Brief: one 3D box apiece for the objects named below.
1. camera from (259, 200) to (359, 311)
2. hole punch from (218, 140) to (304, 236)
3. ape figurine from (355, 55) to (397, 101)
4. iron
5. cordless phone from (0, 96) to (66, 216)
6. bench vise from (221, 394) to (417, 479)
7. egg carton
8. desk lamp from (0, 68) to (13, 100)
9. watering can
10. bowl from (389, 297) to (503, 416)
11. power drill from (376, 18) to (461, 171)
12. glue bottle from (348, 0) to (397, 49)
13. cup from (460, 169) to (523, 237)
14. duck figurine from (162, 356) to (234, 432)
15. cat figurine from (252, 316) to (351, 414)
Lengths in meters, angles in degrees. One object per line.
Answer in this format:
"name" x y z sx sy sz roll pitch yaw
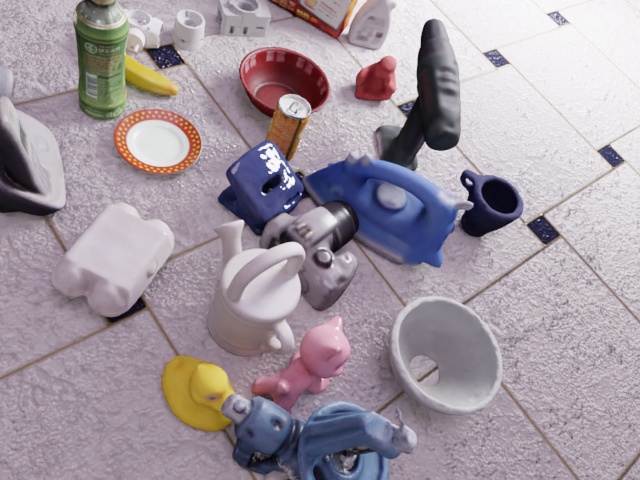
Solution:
"camera" 0.008 0.003 0.826 0.143 0.100 0.137 46 55 12
"hole punch" -0.081 -0.079 0.852 0.101 0.091 0.109 40 54 7
"ape figurine" 0.113 -0.307 1.072 0.077 0.092 0.076 40 54 7
"iron" 0.102 -0.069 0.883 0.258 0.141 0.119 28 53 -1
"cordless phone" -0.376 -0.129 0.715 0.094 0.185 0.147 -10 63 -26
"bench vise" -0.003 0.223 0.606 0.208 0.219 0.121 12 55 -13
"egg carton" -0.259 0.024 0.732 0.107 0.069 0.150 27 53 -2
"desk lamp" -0.465 -0.215 0.719 0.118 0.213 0.203 -1 59 -21
"watering can" -0.080 0.056 0.701 0.173 0.194 0.101 40 54 7
"bowl" 0.162 0.168 0.794 0.168 0.074 0.167 10 56 -15
"power drill" 0.168 -0.223 0.966 0.076 0.208 0.229 5 57 -17
"glue bottle" 0.115 -0.455 1.118 0.078 0.173 0.037 8 56 -16
"cup" 0.269 -0.056 0.967 0.117 0.095 0.092 43 54 9
"duck figurine" -0.137 0.171 0.672 0.104 0.086 0.078 40 54 8
"cat figurine" -0.013 0.155 0.709 0.128 0.117 0.067 -33 74 -34
